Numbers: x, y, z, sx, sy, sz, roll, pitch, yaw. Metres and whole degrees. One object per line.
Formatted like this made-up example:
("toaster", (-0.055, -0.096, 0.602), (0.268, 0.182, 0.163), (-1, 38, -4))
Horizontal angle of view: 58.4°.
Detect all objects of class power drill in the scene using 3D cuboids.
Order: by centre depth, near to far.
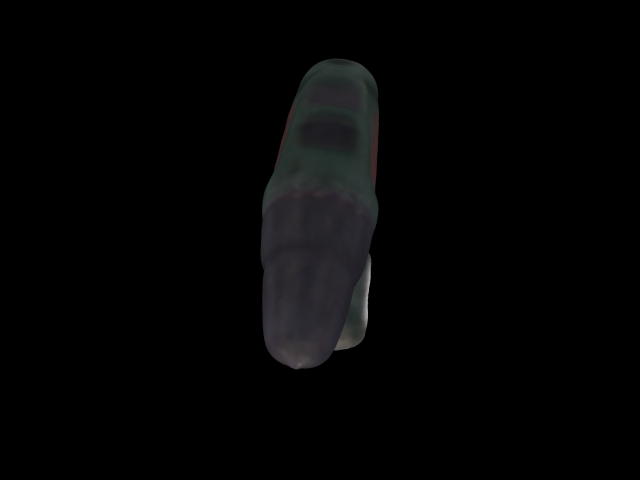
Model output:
("power drill", (0.004, 0.001, 0.400), (0.075, 0.208, 0.229), (4, 62, 3))
